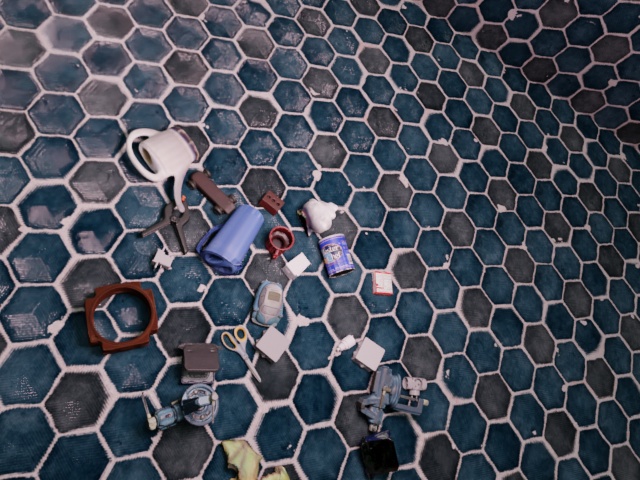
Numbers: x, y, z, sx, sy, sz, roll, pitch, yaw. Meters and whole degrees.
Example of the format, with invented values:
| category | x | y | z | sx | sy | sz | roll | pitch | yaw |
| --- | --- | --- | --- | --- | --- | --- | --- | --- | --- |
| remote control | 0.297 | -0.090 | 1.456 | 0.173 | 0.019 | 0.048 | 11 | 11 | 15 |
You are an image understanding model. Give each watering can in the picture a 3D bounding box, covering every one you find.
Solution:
| category | x | y | z | sx | sy | sz | roll | pitch | yaw |
| --- | --- | --- | --- | --- | --- | --- | --- | --- | --- |
| watering can | -0.526 | -0.271 | 1.826 | 0.228 | 0.102 | 0.349 | -38 | 85 | -31 |

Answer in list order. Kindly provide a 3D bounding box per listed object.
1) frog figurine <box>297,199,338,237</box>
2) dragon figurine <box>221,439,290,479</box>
| category | x | y | z | sx | sy | sz | roll | pitch | yaw |
| --- | --- | --- | --- | --- | --- | --- | --- | --- | --- |
| frog figurine | 0.006 | -0.099 | 1.969 | 0.160 | 0.120 | 0.140 | -23 | 59 | -17 |
| dragon figurine | -0.271 | 0.716 | 1.521 | 0.409 | 0.119 | 0.249 | 19 | 45 | -16 |
